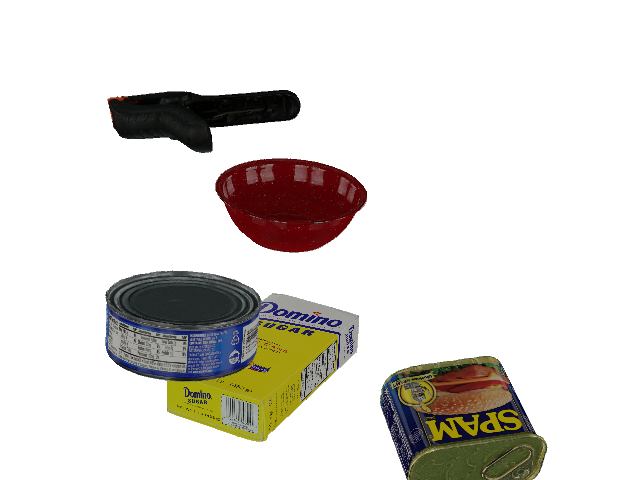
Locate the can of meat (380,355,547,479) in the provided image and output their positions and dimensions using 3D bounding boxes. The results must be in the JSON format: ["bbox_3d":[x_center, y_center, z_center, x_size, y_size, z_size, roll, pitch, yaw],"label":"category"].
[{"bbox_3d":[0.101,0.135,0.779,0.102,0.057,0.084,-6,40,-12],"label":"can of meat"}]

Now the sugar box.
[{"bbox_3d":[-0.045,0.103,0.916,0.093,0.048,0.176,14,28,23],"label":"sugar box"}]

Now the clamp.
[{"bbox_3d":[-0.104,-0.105,0.880,0.120,0.039,0.172,-16,23,-41],"label":"clamp"}]

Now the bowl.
[{"bbox_3d":[-0.033,-0.032,1.140,0.162,0.055,0.162,4,28,-2],"label":"bowl"}]

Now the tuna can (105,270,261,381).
[{"bbox_3d":[-0.076,0.047,0.594,0.086,0.034,0.086,5,17,-2],"label":"tuna can"}]
